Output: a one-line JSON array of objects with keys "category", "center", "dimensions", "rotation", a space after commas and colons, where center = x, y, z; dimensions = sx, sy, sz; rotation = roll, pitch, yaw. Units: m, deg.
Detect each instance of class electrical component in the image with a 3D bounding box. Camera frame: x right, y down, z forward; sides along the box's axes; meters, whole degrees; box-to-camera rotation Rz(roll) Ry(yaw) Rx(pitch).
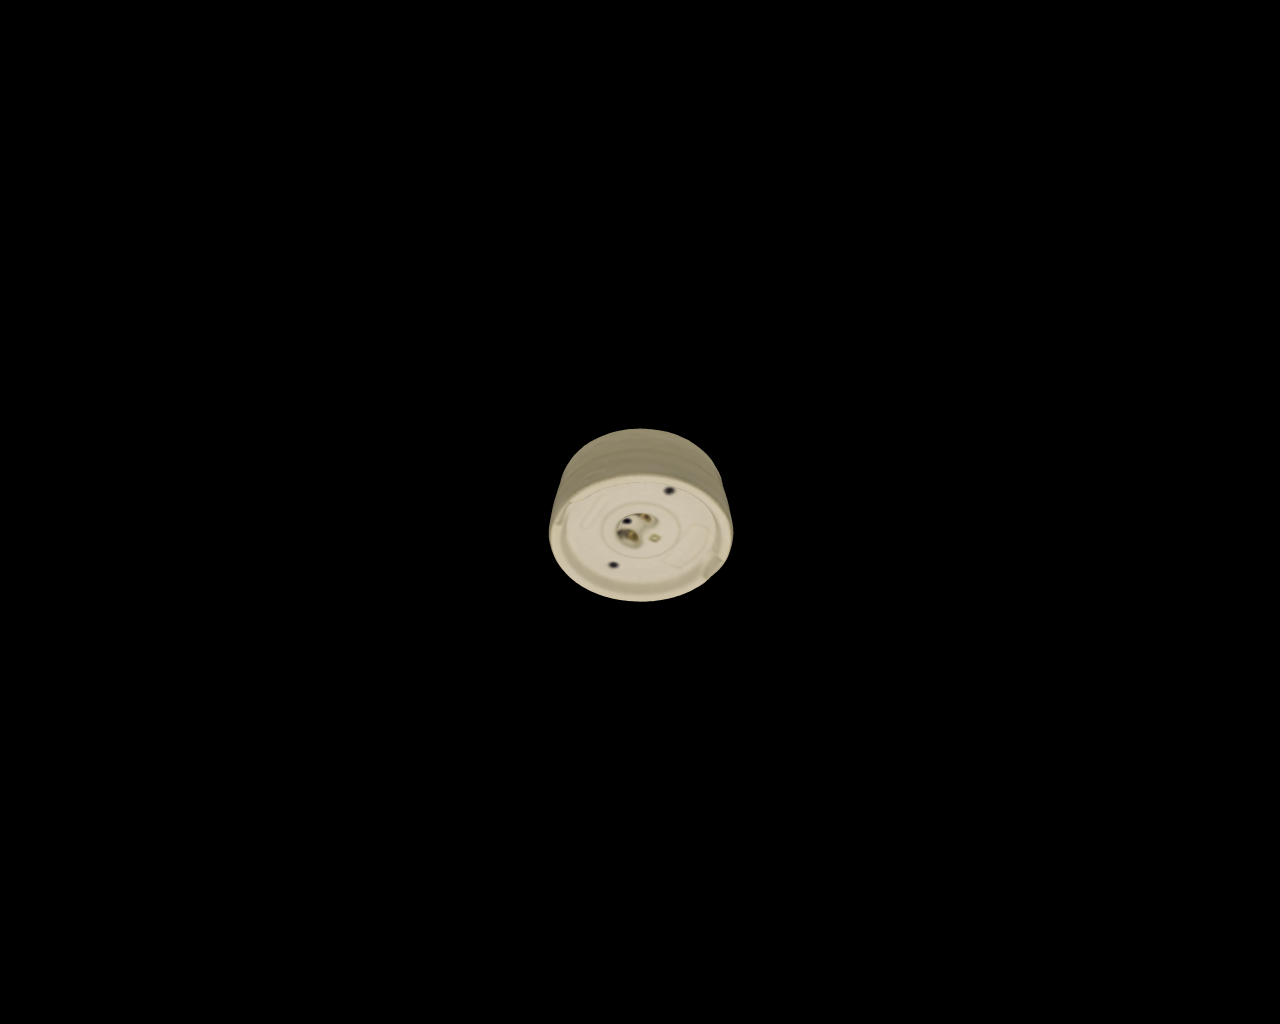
[{"category": "electrical component", "center": [0.001, -0.003, 0.650], "dimensions": [0.108, 0.108, 0.060], "rotation": [0, 44, 0]}]
